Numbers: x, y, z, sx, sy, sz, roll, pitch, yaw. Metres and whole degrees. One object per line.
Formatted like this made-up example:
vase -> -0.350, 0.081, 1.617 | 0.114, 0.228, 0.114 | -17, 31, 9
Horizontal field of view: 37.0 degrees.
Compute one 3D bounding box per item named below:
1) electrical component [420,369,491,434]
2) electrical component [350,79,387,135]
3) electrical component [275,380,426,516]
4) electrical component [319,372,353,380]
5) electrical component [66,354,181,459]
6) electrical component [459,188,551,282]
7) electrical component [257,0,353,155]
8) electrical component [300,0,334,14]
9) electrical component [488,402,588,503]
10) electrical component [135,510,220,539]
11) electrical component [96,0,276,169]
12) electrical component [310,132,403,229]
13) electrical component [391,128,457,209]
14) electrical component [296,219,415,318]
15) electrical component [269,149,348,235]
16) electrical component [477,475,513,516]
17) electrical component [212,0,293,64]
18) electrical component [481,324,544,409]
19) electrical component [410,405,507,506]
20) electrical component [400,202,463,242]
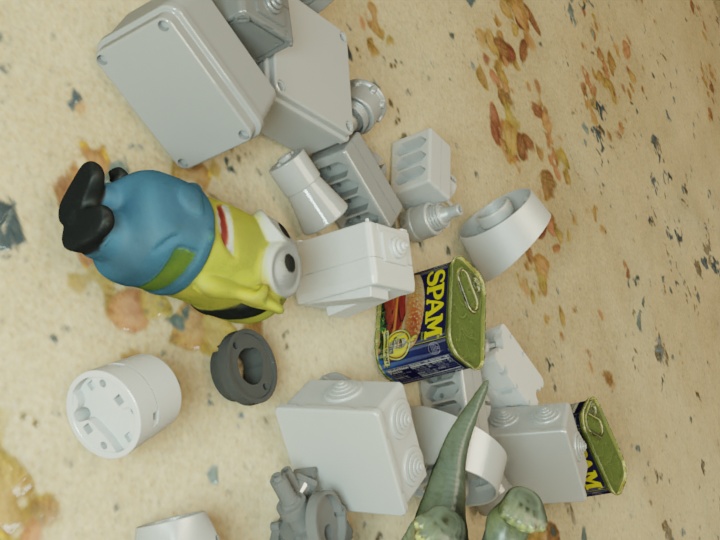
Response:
electrical component -> 0.097, 0.127, 1.007 | 0.076, 0.047, 0.083 | 20, 59, -52
electrical component -> -0.006, -0.142, 0.987 | 0.048, 0.048, 0.062 | 56, 42, -24
electrical component -> -0.004, 0.128, 0.795 | 0.048, 0.100, 0.099 | -43, 125, -52
electrical component -> -0.006, 0.111, 0.865 | 0.078, 0.040, 0.040 | 33, 49, -45
electrical component -> -0.143, 0.081, 0.659 | 0.047, 0.055, 0.055 | -26, 97, -61
electrical component -> 0.155, -0.039, 1.133 | 0.064, 0.099, 0.099 | 55, 35, -14
electrical component -> -0.061, -0.166, 0.904 | 0.109, 0.056, 0.108 | 24, 56, -50
electrical component -> -0.056, -0.255, 0.955 | 0.057, 0.058, 0.078 | 54, 37, -22
electrical component -> 0.169, 0.177, 1.041 | 0.048, 0.100, 0.099 | -62, 138, -54
electrical component -> -0.119, 0.192, 0.650 | 0.079, 0.043, 0.077 | -2, 76, -56
electrical component -> -0.124, -0.138, 0.773 | 0.113, 0.078, 0.057 | 54, 33, -26
electrical component -> 0.001, -0.083, 0.964 | 0.083, 0.047, 0.075 | 58, 35, -21
electrical component -> 0.071, -0.090, 1.074 | 0.077, 0.047, 0.065 | 36, 46, -43
electrical component -> 0.000, 0.000, 0.876 | 0.062, 0.096, 0.061 | 13, 66, -54
electrical component -> -0.046, -0.067, 0.894 | 0.065, 0.044, 0.044 | 56, 35, -16
electrical component -> 0.121, 0.202, 1.014 | 0.046, 0.040, 0.040 | 62, 33, -6
electrical component -> -0.097, -0.195, 0.825 | 0.062, 0.096, 0.061 | 21, 54, -52
electrical component -> 0.134, 0.104, 1.066 | 0.089, 0.056, 0.050 | 52, 37, -29
electrical component -> 0.075, 0.159, 0.915 | 0.099, 0.099, 0.064 | 42, 49, -39
electrical component -> 0.071, -0.050, 1.040 | 0.035, 0.061, 0.035 | 31, 50, -46
